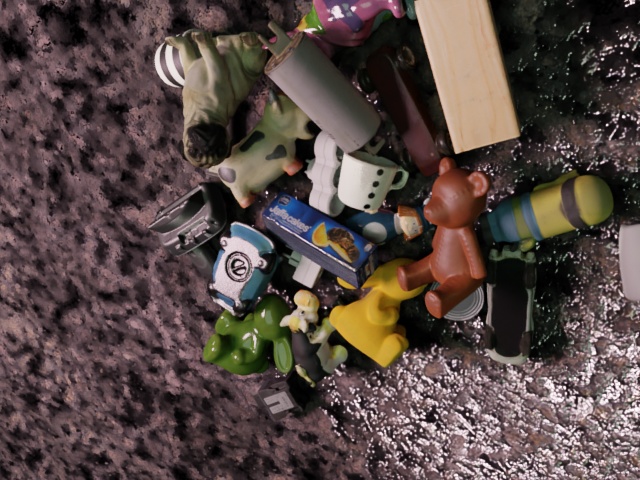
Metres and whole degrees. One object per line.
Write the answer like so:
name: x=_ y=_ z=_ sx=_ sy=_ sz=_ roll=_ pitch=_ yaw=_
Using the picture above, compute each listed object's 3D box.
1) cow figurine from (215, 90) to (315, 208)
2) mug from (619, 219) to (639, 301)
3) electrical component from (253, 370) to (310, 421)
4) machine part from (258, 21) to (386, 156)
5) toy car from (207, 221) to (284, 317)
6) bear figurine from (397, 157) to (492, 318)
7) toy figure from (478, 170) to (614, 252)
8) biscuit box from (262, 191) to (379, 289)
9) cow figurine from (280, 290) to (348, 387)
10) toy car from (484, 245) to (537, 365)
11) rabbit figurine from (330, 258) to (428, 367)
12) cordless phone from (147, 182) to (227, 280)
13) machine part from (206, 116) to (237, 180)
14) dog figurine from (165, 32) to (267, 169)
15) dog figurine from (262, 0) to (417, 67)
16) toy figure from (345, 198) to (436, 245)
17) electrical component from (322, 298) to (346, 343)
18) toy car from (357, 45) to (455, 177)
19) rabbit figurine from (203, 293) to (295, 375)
cow figurine: x=-0.084 y=-0.156 z=0.866 sx=0.195 sy=0.085 sz=0.127 roll=-36 pitch=107 yaw=9
mug: x=0.471 y=0.021 z=0.746 sx=0.110 sy=0.081 sz=0.107 roll=-17 pitch=94 yaw=28
electrical component: x=-0.088 y=0.312 z=1.065 sx=0.119 sy=0.048 sz=0.074 roll=-22 pitch=100 yaw=23
machine part: x=0.007 y=-0.204 z=0.758 sx=0.079 sy=0.079 sz=0.243 roll=-33 pitch=123 yaw=26
toy car: x=-0.123 y=0.049 z=0.948 sx=0.109 sy=0.103 sz=0.161 roll=27 pitch=107 yaw=20
bear figurine: x=0.181 y=-0.008 z=0.771 sx=0.132 sy=0.120 sz=0.195 roll=-25 pitch=125 yaw=-16
toy figure: x=0.321 y=-0.035 z=0.770 sx=0.180 sy=0.089 sz=0.082 roll=-17 pitch=108 yaw=25
biscuit box: x=-0.002 y=-0.003 z=0.872 sx=0.203 sy=0.059 sz=0.062 roll=30 pitch=157 yaw=25
cow figurine: x=-0.021 y=0.172 z=0.939 sx=0.068 sy=0.098 sz=0.167 roll=7 pitch=130 yaw=45
toy car: x=0.300 y=0.103 z=0.849 sx=0.074 sy=0.056 sz=0.201 roll=4 pitch=109 yaw=25
rabbit figurine: x=0.106 y=0.097 z=0.899 sx=0.162 sy=0.122 sz=0.173 roll=39 pitch=103 yaw=13
cordless phone: x=-0.206 y=0.000 z=0.987 sx=0.147 sy=0.089 sz=0.184 roll=-29 pitch=109 yaw=25
machine part: x=-0.166 y=-0.167 z=0.924 sx=0.084 sy=0.039 sz=0.138 roll=13 pitch=115 yaw=23
dog figurine: x=-0.142 y=-0.214 z=0.824 sx=0.121 sy=0.172 sz=0.190 roll=21 pitch=121 yaw=53
dog figurine: x=0.016 y=-0.334 z=0.761 sx=0.219 sy=0.108 sz=0.191 roll=-13 pitch=108 yaw=26
toy figure: x=0.120 y=-0.024 z=0.866 sx=0.155 sy=0.058 sz=0.064 roll=-8 pitch=144 yaw=20
electrical component: x=0.051 y=0.151 z=0.972 sx=0.094 sy=0.021 sz=0.063 roll=47 pitch=116 yaw=-1
toy car: x=0.132 y=-0.191 z=0.801 sx=0.089 sy=0.053 sz=0.202 roll=-23 pitch=101 yaw=40
rabbit figurine: x=-0.108 y=0.176 z=0.981 sx=0.159 sy=0.121 sz=0.170 roll=41 pitch=119 yaw=-6
